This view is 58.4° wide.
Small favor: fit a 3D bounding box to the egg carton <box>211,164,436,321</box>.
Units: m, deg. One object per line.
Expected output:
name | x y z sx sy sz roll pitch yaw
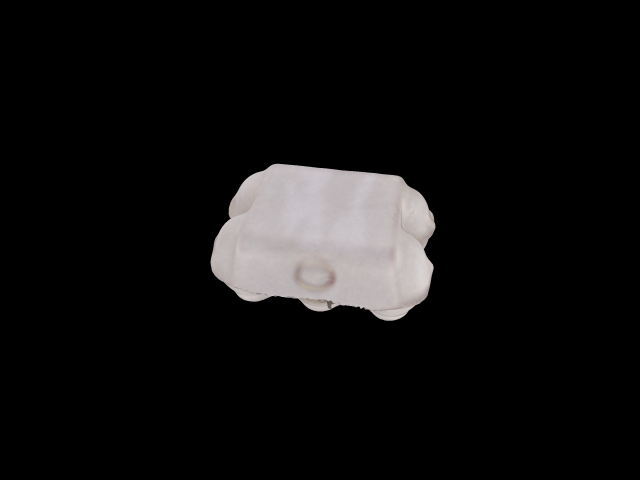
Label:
egg carton | 0.004 0.001 0.400 0.150 0.069 0.107 6 43 7
